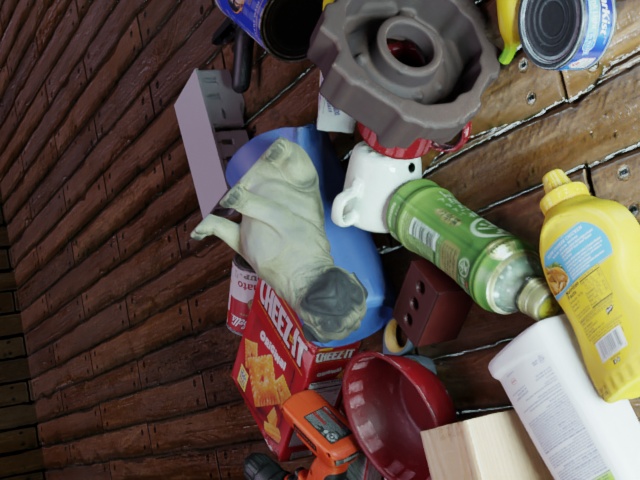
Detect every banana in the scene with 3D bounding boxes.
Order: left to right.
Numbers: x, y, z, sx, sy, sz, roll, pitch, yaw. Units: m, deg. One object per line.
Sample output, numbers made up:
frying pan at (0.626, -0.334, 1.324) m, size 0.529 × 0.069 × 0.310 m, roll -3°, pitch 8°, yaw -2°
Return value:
banana at (0.159, -0.257, 0.933) m, size 0.070 × 0.037 × 0.198 m, roll -9°, pitch 89°, yaw 61°

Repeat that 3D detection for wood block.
wood block at (0.173, 0.263, 0.972) m, size 0.090 × 0.090 × 0.206 m, roll -35°, pitch 66°, yaw 60°

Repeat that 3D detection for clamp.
clamp at (-0.099, -0.283, 1.416) m, size 0.120 × 0.039 × 0.172 m, roll 65°, pitch 148°, yaw 27°

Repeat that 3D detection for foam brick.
foam brick at (0.115, 0.061, 1.075) m, size 0.053 × 0.051 × 0.078 m, roll 56°, pitch 142°, yaw 41°

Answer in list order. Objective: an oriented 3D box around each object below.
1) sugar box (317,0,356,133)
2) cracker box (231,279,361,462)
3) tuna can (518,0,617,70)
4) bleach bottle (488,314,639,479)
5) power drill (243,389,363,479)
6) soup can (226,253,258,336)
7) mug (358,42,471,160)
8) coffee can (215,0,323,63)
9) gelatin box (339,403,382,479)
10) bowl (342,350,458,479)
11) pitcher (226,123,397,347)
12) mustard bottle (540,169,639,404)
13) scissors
sugar box at (0.023, -0.210, 1.115) m, size 0.093 × 0.048 × 0.176 m, roll 101°, pitch 176°, yaw -61°
cracker box at (-0.037, 0.153, 1.366) m, size 0.164 × 0.072 × 0.214 m, roll 56°, pitch 141°, yaw 40°
tuna can at (0.201, -0.182, 0.876) m, size 0.086 × 0.033 × 0.086 m, roll 21°, pitch 114°, yaw 59°
bleach bottle at (0.231, 0.190, 0.877) m, size 0.251 × 0.068 × 0.103 m, roll 67°, pitch 150°, yaw 23°
power drill at (-0.020, 0.273, 1.283) m, size 0.185 × 0.057 × 0.188 m, roll 37°, pitch 133°, yaw 32°
soup can at (-0.090, 0.072, 1.450) m, size 0.069 × 0.068 × 0.102 m, roll 43°, pitch 133°, yaw 51°
mug at (0.095, -0.127, 1.047) m, size 0.117 × 0.093 × 0.082 m, roll 31°, pitch 140°, yaw 11°
coffee can at (-0.054, -0.283, 1.262) m, size 0.140 × 0.102 × 0.103 m, roll 48°, pitch 137°, yaw 47°
gelatin box at (0.049, 0.247, 1.270) m, size 0.073 × 0.030 × 0.089 m, roll 43°, pitch 134°, yaw 49°
bowl at (0.094, 0.183, 1.121) m, size 0.162 × 0.055 × 0.162 m, roll 34°, pitch 135°, yaw 43°
pitcher at (-0.008, 0.002, 1.225) m, size 0.145 × 0.149 × 0.243 m, roll -31°, pitch 64°, yaw 13°
mustard bottle at (0.225, 0.026, 0.852) m, size 0.096 × 0.058 × 0.192 m, roll -56°, pitch 48°, yaw 51°
scissors at (0.069, 0.136, 1.218) m, size 0.202 × 0.016 × 0.096 m, roll -13°, pitch 87°, yaw 61°
